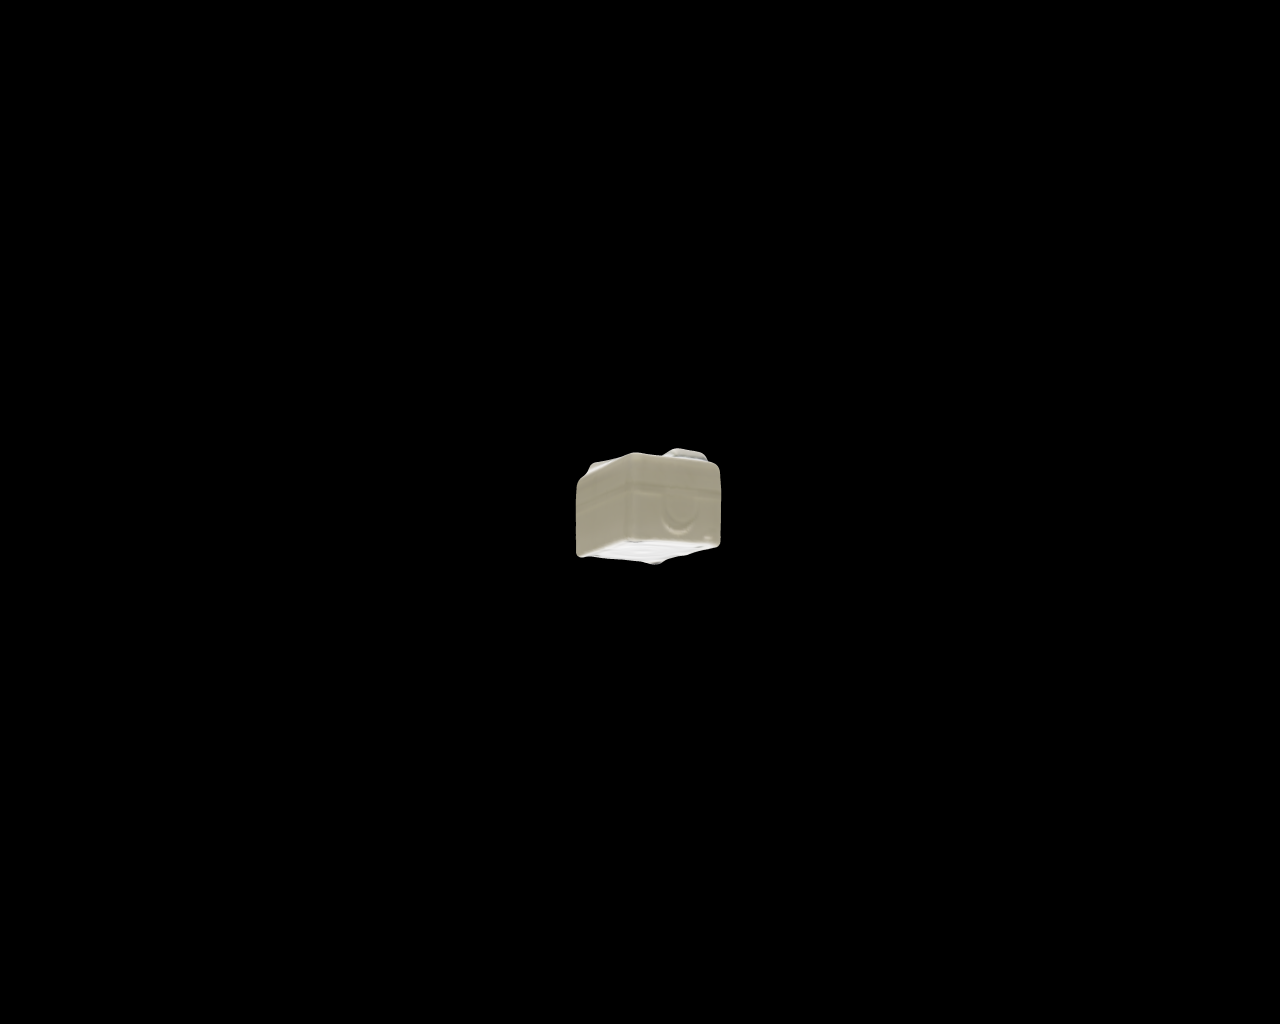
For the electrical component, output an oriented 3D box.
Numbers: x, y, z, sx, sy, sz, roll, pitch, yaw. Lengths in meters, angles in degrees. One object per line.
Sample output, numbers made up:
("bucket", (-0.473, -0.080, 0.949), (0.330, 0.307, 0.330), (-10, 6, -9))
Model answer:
("electrical component", (0.001, -0.003, 0.650), (0.062, 0.061, 0.096), (6, -13, -27))
